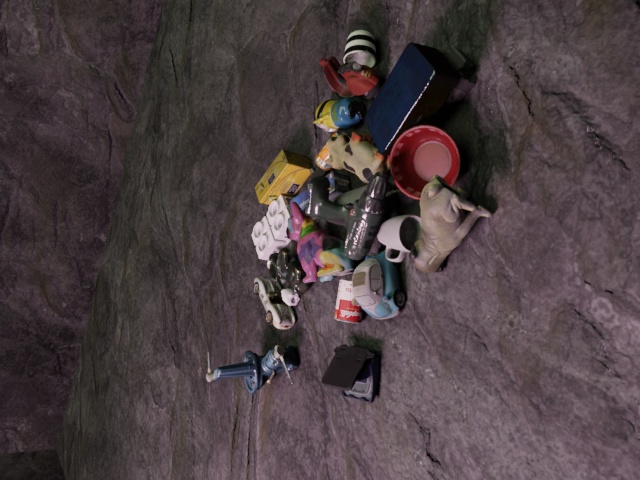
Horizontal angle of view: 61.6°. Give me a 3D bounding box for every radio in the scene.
[{"bbox_3d":[0.193,-0.307,1.187,0.229,0.073,0.131,-56,42,40],"label":"radio"}]

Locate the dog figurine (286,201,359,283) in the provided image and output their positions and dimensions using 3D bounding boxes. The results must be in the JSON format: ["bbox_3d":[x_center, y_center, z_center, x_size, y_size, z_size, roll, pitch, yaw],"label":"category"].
[{"bbox_3d":[-0.003,-0.004,1.385,0.192,0.108,0.219,-24,76,41],"label":"dog figurine"}]

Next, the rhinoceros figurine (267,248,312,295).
[{"bbox_3d":[-0.083,0.084,1.540,0.191,0.073,0.112,42,125,46],"label":"rhinoceros figurine"}]

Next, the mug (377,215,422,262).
[{"bbox_3d":[0.178,-0.003,1.219,0.107,0.081,0.109,3,77,63],"label":"mug"}]

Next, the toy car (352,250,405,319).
[{"bbox_3d":[0.126,0.101,1.241,0.109,0.103,0.161,-15,72,48],"label":"toy car"}]

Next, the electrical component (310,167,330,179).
[{"bbox_3d":[0.002,-0.186,1.527,0.063,0.021,0.094,-54,44,28],"label":"electrical component"}]

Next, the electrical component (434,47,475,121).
[{"bbox_3d":[0.276,-0.353,1.191,0.134,0.058,0.115,-52,48,31],"label":"electrical component"}]

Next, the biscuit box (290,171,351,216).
[{"bbox_3d":[-0.002,-0.116,1.484,0.203,0.063,0.059,-30,58,44],"label":"biscuit box"}]

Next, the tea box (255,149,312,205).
[{"bbox_3d":[-0.110,-0.181,1.607,0.169,0.098,0.068,-51,46,34],"label":"tea box"}]

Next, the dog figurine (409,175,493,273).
[{"bbox_3d":[0.228,-0.021,1.091,0.190,0.172,0.121,-55,33,18],"label":"dog figurine"}]

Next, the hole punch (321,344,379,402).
[{"bbox_3d":[0.083,0.316,1.272,0.142,0.092,0.116,-9,45,53],"label":"hole punch"}]

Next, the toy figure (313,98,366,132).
[{"bbox_3d":[0.057,-0.341,1.449,0.180,0.082,0.089,1,64,59],"label":"toy figure"}]

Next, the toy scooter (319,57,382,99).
[{"bbox_3d":[0.070,-0.427,1.402,0.184,0.135,0.075,13,66,54],"label":"toy scooter"}]

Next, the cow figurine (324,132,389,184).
[{"bbox_3d":[0.090,-0.205,1.361,0.195,0.085,0.127,43,117,34],"label":"cow figurine"}]

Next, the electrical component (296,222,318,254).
[{"bbox_3d":[-0.029,0.012,1.500,0.075,0.047,0.119,-46,50,37],"label":"electrical component"}]

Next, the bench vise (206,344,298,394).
[{"bbox_3d":[-0.190,0.357,1.487,0.223,0.240,0.129,137,127,-58],"label":"bench vise"}]

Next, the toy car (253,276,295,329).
[{"bbox_3d":[-0.135,0.179,1.575,0.056,0.073,0.202,-59,42,30],"label":"toy car"}]

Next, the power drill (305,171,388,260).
[{"bbox_3d":[0.064,-0.083,1.270,0.208,0.086,0.231,26,123,32],"label":"power drill"}]

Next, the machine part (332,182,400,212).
[{"bbox_3d":[0.106,-0.093,1.331,0.243,0.079,0.079,-15,70,51],"label":"machine part"}]
